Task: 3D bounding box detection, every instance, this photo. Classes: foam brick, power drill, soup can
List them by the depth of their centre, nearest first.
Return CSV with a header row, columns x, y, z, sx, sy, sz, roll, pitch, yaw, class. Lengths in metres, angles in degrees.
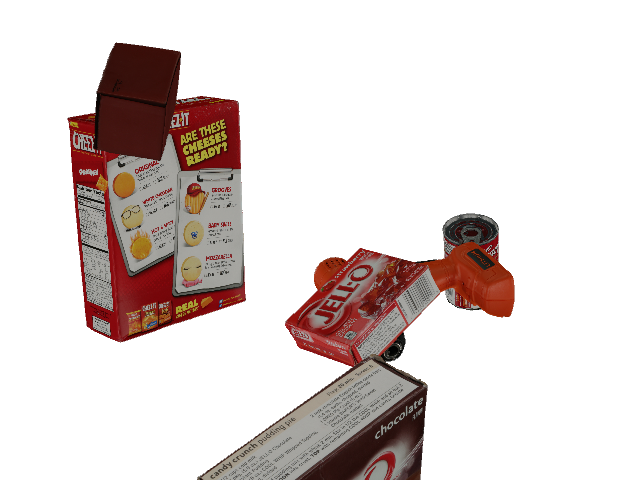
x,y,z,sx,sy,sz,roll,pitch,yaw,class
-0.138,-0.107,0.808,0.053,0.051,0.078,9,39,-4,foam brick
0.103,0.059,1.111,0.187,0.057,0.184,-8,27,-17,power drill
0.186,0.028,1.322,0.068,0.102,0.068,-4,34,3,soup can

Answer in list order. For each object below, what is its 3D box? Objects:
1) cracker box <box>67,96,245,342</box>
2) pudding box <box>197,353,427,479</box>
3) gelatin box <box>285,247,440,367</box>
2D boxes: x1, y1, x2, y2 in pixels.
x,y,z,sx,sy,sz,roll,pitch,yaw,class
-0.158,-0.026,1.057,0.072,0.214,0.163,14,22,43,cracker box
-0.001,0.116,0.481,0.039,0.090,0.113,28,45,33,pudding box
0.029,0.048,0.766,0.089,0.030,0.073,-43,33,-25,gelatin box
